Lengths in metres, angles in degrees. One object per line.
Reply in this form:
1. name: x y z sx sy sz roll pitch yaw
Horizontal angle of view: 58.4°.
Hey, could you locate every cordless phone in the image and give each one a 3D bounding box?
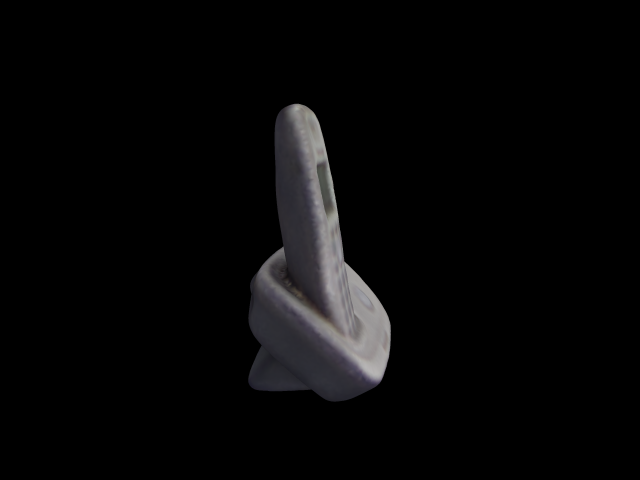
1. cordless phone: 0.004 0.001 0.400 0.094 0.185 0.148 1 11 7
